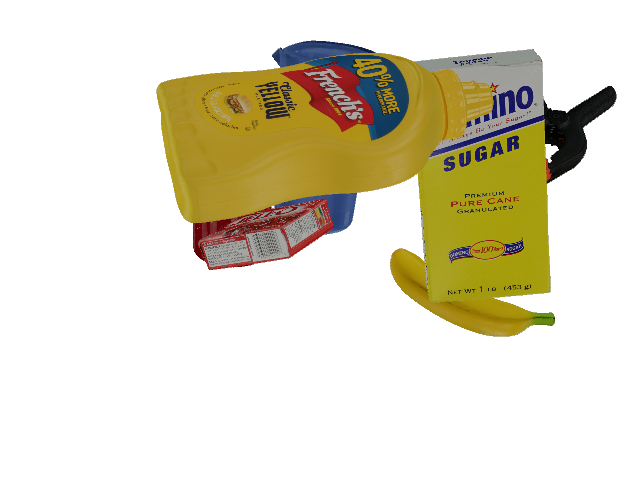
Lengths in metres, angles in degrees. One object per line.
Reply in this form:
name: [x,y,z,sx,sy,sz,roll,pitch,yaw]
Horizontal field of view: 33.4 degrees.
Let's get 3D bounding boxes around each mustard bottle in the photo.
mustard bottle: [0.007,-0.067,0.615,0.191,0.058,0.096,-10,44,-10]

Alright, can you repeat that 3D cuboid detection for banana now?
banana: [0.125,0.052,1.028,0.069,0.037,0.198,0,20,-46]

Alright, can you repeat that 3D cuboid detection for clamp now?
clamp: [0.244,-0.130,1.159,0.120,0.039,0.171,18,48,18]

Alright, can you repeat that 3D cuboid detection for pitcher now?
pitcher: [0.011,-0.133,1.405,0.144,0.243,0.149,-2,24,-19]

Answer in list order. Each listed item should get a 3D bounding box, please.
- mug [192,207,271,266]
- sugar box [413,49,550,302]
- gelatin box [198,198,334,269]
mug: [-0.091,-0.029,1.135,0.093,0.081,0.117,7,26,6]
sugar box: [0.117,-0.045,0.779,0.093,0.176,0.048,-6,22,4]
gelatin box: [-0.045,-0.006,0.886,0.089,0.030,0.073,-9,15,35]
